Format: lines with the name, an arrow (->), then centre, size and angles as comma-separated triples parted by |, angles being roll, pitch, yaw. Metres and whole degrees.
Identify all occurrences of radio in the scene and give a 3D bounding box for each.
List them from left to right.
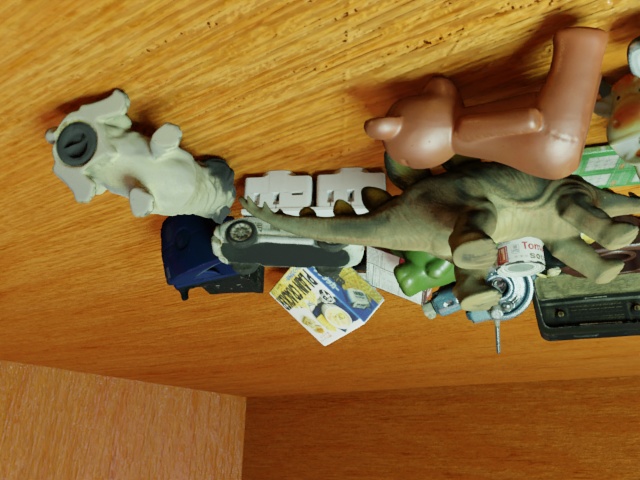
radio -> 0.531, 0.120, 1.035 | 0.230, 0.131, 0.073 | -9, 158, 23

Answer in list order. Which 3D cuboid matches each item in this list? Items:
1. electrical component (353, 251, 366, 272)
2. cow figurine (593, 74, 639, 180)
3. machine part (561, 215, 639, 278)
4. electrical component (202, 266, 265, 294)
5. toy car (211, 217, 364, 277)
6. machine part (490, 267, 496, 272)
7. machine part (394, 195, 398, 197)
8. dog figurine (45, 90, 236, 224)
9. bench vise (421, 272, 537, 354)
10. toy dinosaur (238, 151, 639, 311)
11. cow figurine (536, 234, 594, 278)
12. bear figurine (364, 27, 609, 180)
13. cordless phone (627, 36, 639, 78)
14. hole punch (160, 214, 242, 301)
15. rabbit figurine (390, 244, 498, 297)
electrical component -> 0.082, 0.041, 1.003 | 0.094, 0.021, 0.063 | 6, 158, -14
cow figurine -> 0.347, -0.104, 0.536 | 0.195, 0.127, 0.085 | 1, 162, -41
machine part -> 0.477, 0.014, 0.878 | 0.179, 0.056, 0.179 | 1, 159, 0
electrical component -> -0.169, 0.067, 1.033 | 0.115, 0.058, 0.134 | -1, 157, 10
toy car -> -0.043, 0.007, 0.712 | 0.202, 0.056, 0.073 | 2, 142, 0
machine part -> 0.219, 0.032, 0.904 | 0.079, 0.079, 0.243 | 20, 152, -39
machine part -> 0.160, -0.038, 0.683 | 0.139, 0.084, 0.039 | -13, -168, 3
dog figurine -> -0.201, -0.082, 0.639 | 0.172, 0.121, 0.190 | 32, -179, 10
bench vise -> 0.279, 0.098, 0.952 | 0.224, 0.128, 0.240 | -14, -171, 15
toy dinosaur -> 0.152, -0.027, 0.579 | 0.472, 0.199, 0.104 | -4, 133, -8
cow figurine -> 0.356, -0.005, 0.779 | 0.068, 0.098, 0.167 | 6, 161, -9
bear figurine -> 0.152, -0.123, 0.512 | 0.196, 0.132, 0.120 | 15, 178, 28
cordless phone -> 0.314, -0.181, 0.376 | 0.184, 0.088, 0.146 | -9, 156, 35
hole punch -> -0.182, 0.006, 0.797 | 0.116, 0.142, 0.092 | -14, 159, 0
rabbit figurine -> 0.169, -0.009, 0.763 | 0.159, 0.121, 0.170 | -4, 142, 13
